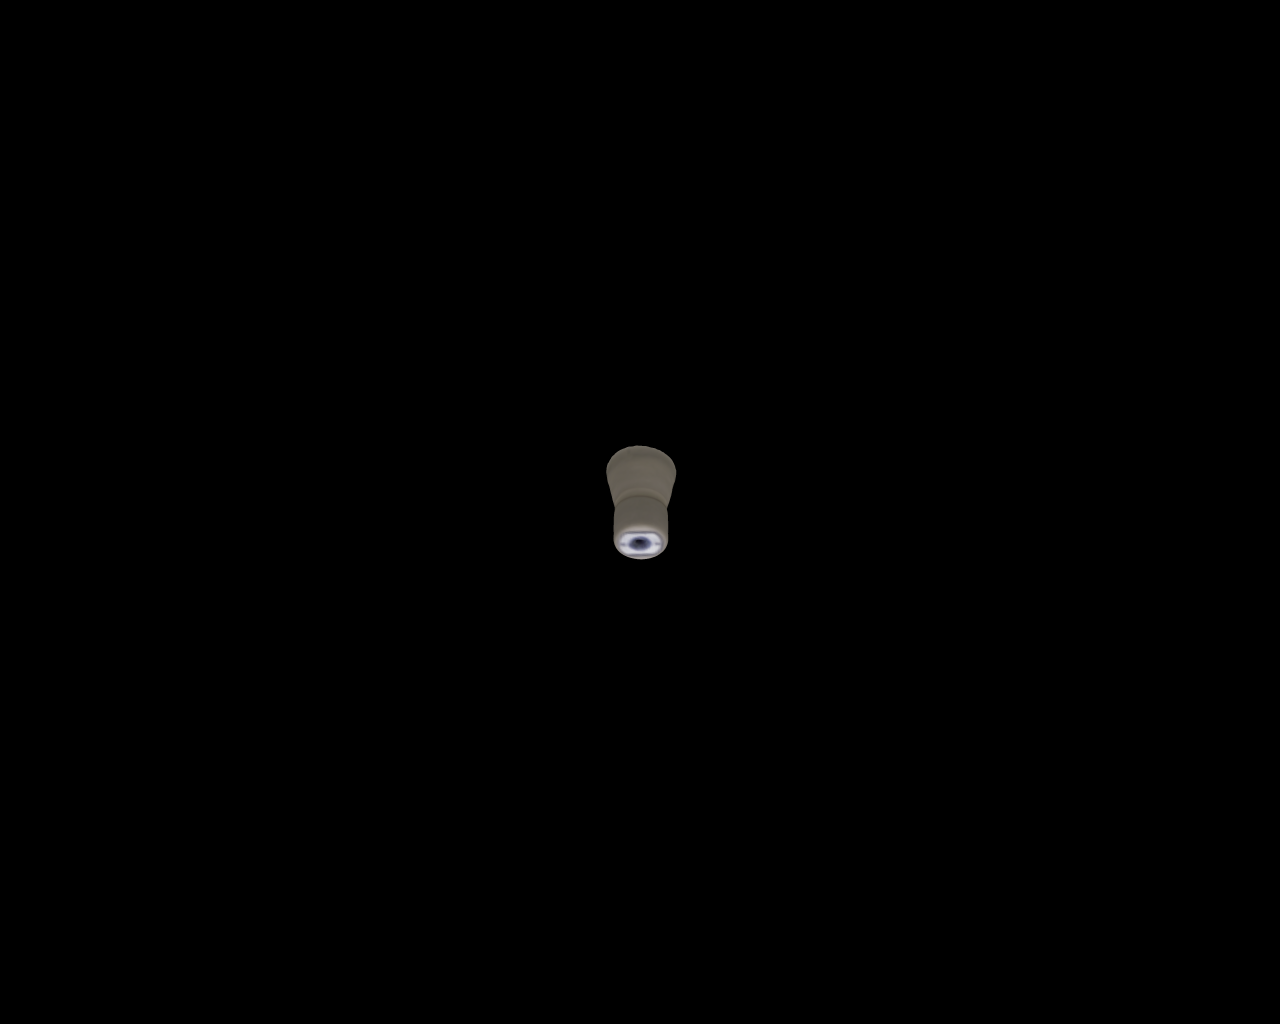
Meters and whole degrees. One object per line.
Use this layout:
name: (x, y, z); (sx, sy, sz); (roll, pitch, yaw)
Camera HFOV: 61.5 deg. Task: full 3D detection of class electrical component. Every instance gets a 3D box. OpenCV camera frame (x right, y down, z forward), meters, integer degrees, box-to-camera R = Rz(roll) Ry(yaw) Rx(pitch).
electrical component: (0.001, -0.003, 0.650); (0.044, 0.065, 0.044); (0, -43, 0)
